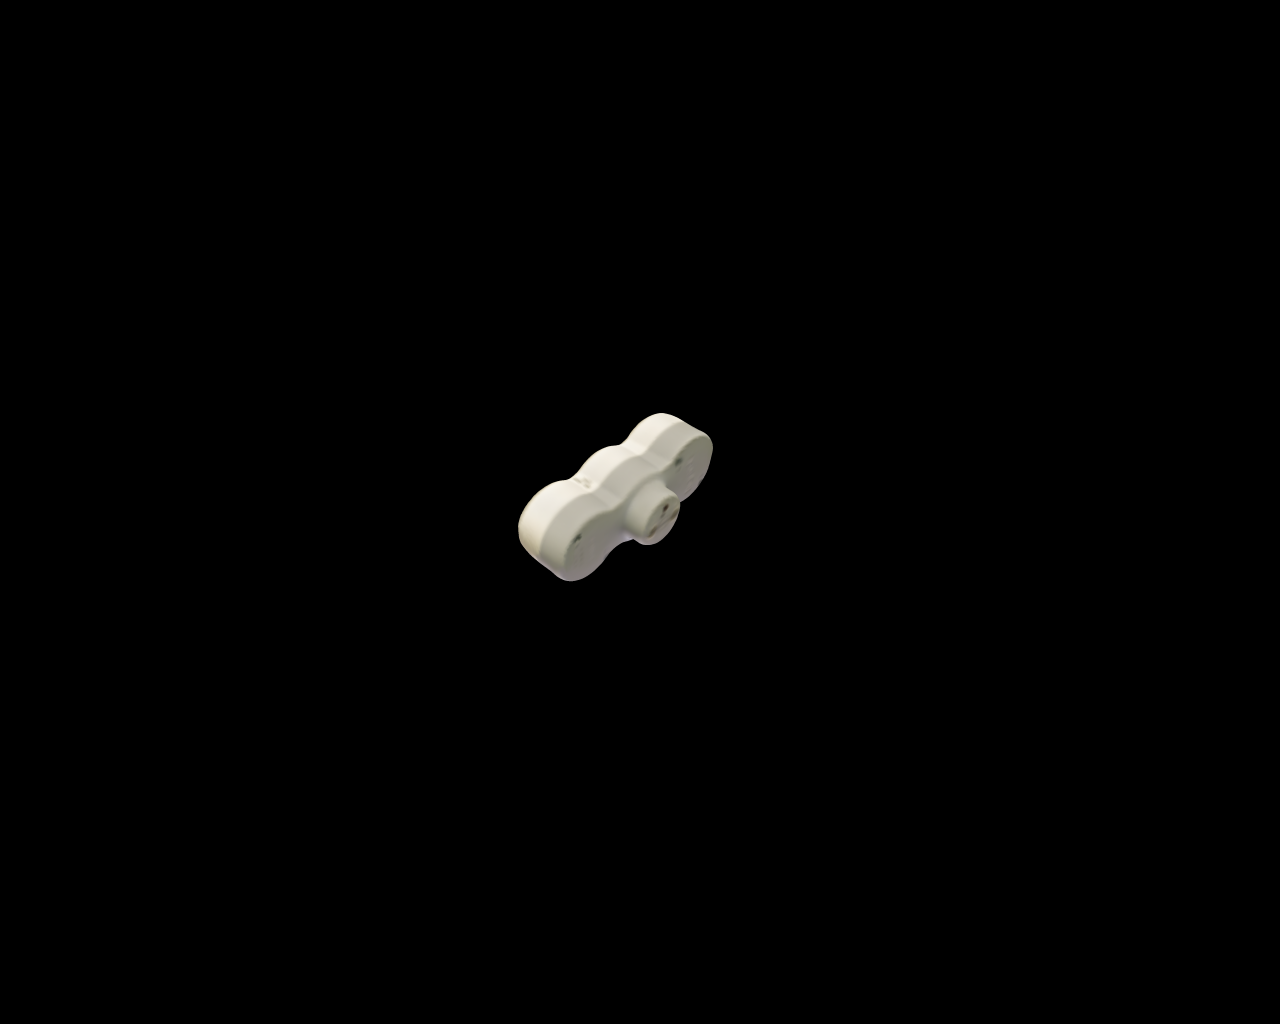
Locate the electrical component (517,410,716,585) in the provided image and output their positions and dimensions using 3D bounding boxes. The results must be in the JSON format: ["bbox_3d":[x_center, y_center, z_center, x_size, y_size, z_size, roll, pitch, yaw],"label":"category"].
[{"bbox_3d":[0.001,-0.003,0.650,0.074,0.052,0.138,33,54,29],"label":"electrical component"}]
